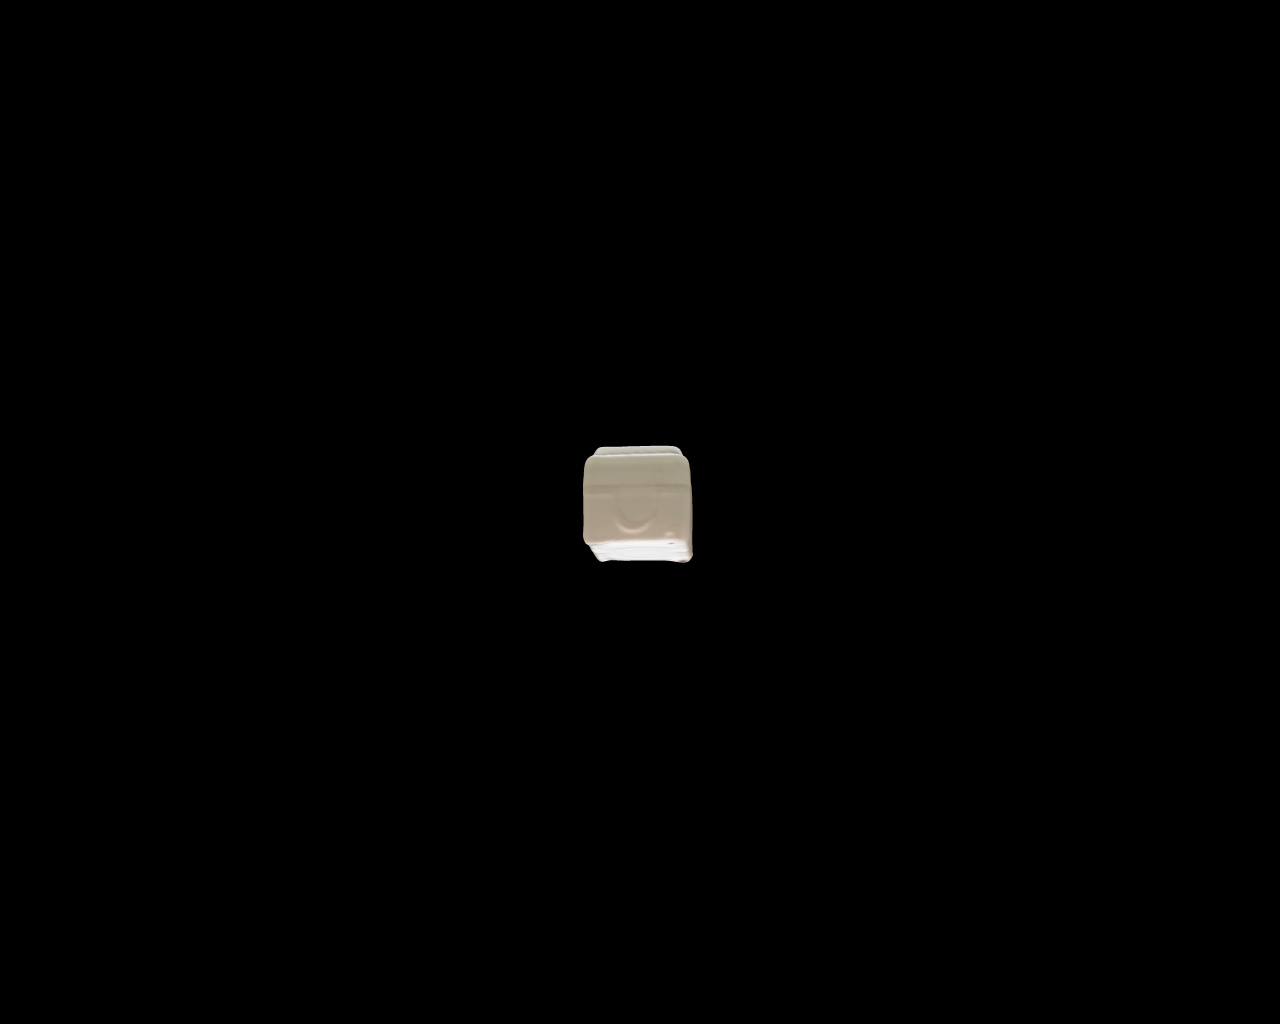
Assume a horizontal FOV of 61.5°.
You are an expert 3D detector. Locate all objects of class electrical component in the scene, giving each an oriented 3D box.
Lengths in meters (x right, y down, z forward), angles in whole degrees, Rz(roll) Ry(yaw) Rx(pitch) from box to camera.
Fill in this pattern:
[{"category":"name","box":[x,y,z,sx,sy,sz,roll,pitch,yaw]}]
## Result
[{"category":"electrical component","box":[0.001,-0.003,0.650,0.062,0.061,0.096,-1,-11,4]}]
